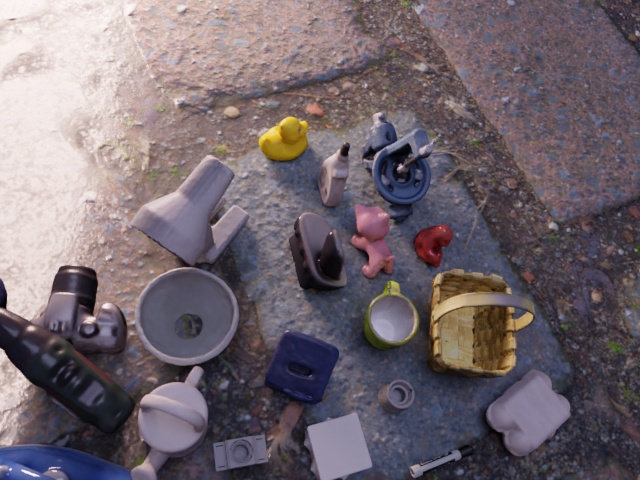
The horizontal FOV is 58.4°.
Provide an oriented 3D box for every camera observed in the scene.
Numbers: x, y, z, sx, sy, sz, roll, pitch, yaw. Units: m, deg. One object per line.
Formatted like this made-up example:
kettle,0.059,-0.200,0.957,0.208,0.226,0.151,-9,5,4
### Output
camera,-0.387,0.110,0.927,0.143,0.100,0.137,4,66,-10

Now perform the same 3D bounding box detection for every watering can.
watering can,-0.216,0.270,0.842,0.101,0.194,0.173,4,66,-10

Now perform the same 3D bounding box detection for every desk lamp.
desk lamp,-0.212,-0.039,0.969,0.118,0.213,0.203,33,64,4

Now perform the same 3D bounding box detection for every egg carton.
egg carton,0.371,0.309,1.023,0.150,0.069,0.107,-32,76,-23

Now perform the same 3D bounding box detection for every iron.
iron,-0.382,0.347,0.801,0.258,0.141,0.119,22,64,-2

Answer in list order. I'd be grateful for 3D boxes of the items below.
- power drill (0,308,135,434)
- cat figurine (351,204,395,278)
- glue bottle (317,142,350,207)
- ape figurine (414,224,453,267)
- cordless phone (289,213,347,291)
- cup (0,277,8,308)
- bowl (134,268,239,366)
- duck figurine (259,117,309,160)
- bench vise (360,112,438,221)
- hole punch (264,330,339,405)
power drill,-0.368,0.199,0.832,0.229,0.208,0.076,34,64,4
cat figurine,0.107,-0.006,1.077,0.067,0.117,0.127,-17,71,-18
glue bottle,0.032,-0.133,1.086,0.037,0.173,0.078,-7,68,-15
ape figurine,0.228,0.001,1.115,0.078,0.092,0.076,-39,79,-24
cordless phone,0.009,0.004,1.014,0.094,0.185,0.147,-13,70,-17
cup,-0.545,0.090,0.904,0.117,0.095,0.092,41,65,7
bowl,-0.223,0.135,0.966,0.167,0.074,0.167,5,66,-10
duck figurine,-0.069,-0.210,1.147,0.105,0.086,0.077,-16,71,-18
bench vise,0.141,-0.164,1.098,0.122,0.219,0.207,-29,75,-22
hole punch,-0.030,0.216,0.964,0.108,0.091,0.101,21,64,-2
